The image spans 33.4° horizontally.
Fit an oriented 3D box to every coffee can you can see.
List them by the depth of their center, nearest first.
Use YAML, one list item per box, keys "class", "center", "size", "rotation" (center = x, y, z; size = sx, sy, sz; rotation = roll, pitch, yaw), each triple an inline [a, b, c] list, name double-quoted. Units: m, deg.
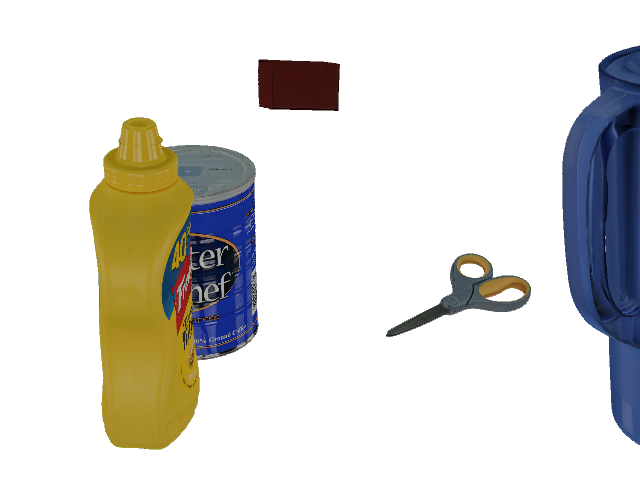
- class: "coffee can"
  center: [-0.101, 0.008, 0.841]
  size: [0.103, 0.140, 0.103]
  rotation: [0, 27, 0]

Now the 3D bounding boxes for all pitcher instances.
- class: "pitcher"
  center: [0.223, 0.009, 0.633]
  size: [0.149, 0.243, 0.144]
  rotation: [2, 22, 16]

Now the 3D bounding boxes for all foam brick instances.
- class: "foam brick"
  center: [-0.024, -0.167, 1.149]
  size: [0.078, 0.051, 0.053]
  rotation: [-1, 12, -19]

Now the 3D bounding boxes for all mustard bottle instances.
- class: "mustard bottle"
  center: [-0.102, 0.020, 0.624]
  size: [0.058, 0.192, 0.096]
  rotation: [4, 28, 3]

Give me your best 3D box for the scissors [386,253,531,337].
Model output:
- class: "scissors"
  center: [0.129, 0.054, 1.106]
  size: [0.201, 0.016, 0.096]
  rotation: [-7, 40, -30]
